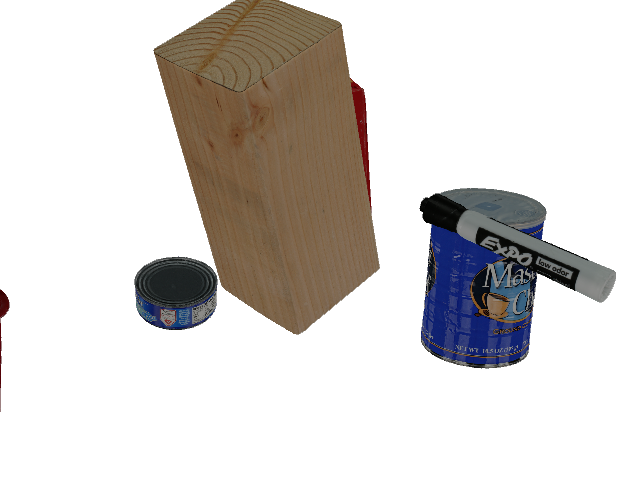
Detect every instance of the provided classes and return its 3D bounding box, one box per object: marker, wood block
[{"bbox_3d":[0.108,0.002,0.604,0.121,0.020,0.020,27,14,30],"label":"marker"},{"bbox_3d":[-0.031,-0.049,0.731,0.090,0.206,0.090,-37,46,-27],"label":"wood block"}]

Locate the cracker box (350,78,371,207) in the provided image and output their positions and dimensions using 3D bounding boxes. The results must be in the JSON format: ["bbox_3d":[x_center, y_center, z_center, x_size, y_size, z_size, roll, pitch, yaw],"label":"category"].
[{"bbox_3d":[-0.016,-0.086,0.978,0.072,0.164,0.214,-9,25,-12],"label":"cracker box"}]

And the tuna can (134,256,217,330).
[{"bbox_3d":[-0.151,0.055,1.115,0.086,0.034,0.086,3,35,-2],"label":"tuna can"}]

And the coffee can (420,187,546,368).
[{"bbox_3d":[0.149,0.033,0.989,0.103,0.140,0.103,2,20,-1],"label":"coffee can"}]

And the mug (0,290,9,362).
[{"bbox_3d":[-0.243,0.077,0.634,0.093,0.081,0.117,20,24,36],"label":"mug"}]
